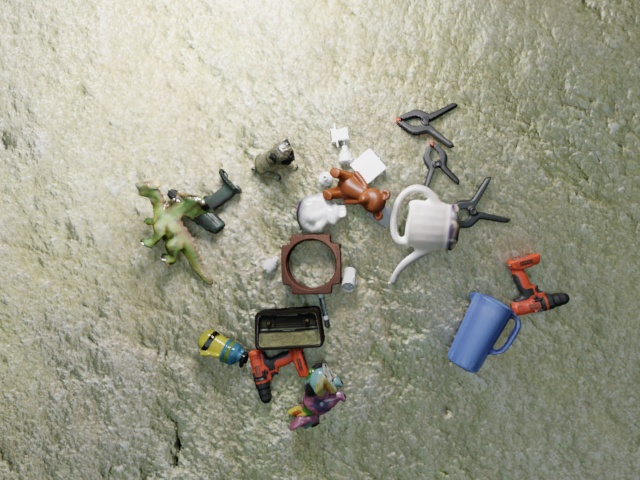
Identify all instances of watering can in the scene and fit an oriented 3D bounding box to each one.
[{"bbox_3d":[0.340,-0.009,1.692,0.224,0.343,0.105,6,15,10],"label":"watering can"}]

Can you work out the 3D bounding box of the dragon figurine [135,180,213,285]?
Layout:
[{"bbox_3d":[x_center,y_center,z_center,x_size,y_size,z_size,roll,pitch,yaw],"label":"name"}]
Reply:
[{"bbox_3d":[-0.460,-0.046,1.734,0.408,0.239,0.124,39,23,-11],"label":"dragon figurine"}]

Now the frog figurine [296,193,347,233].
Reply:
[{"bbox_3d":[0.005,-0.087,1.728,0.159,0.140,0.120,5,-21,16],"label":"frog figurine"}]
